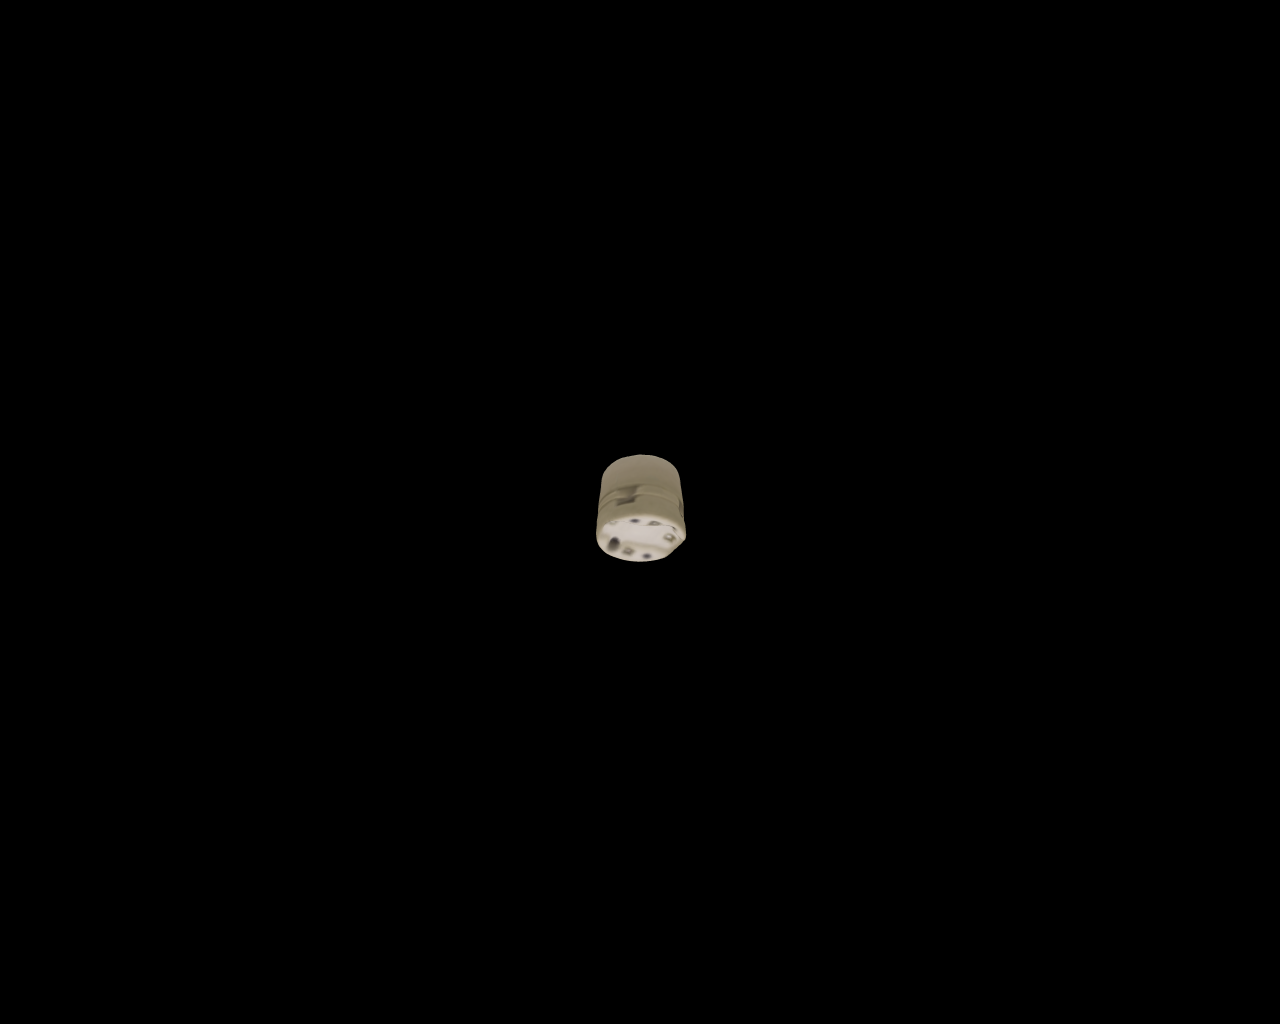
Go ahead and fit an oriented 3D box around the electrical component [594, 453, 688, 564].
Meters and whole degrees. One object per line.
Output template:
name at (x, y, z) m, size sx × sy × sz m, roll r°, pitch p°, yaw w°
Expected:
electrical component at (0.001, -0.003, 0.650) m, size 0.055 × 0.047 × 0.055 m, roll 0°, pitch -35°, yaw 0°
